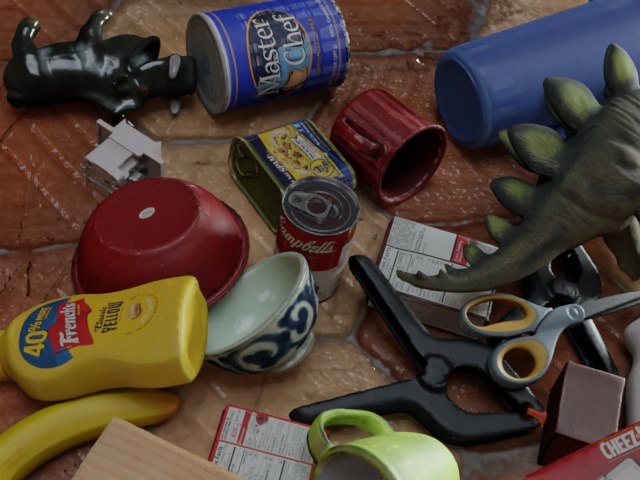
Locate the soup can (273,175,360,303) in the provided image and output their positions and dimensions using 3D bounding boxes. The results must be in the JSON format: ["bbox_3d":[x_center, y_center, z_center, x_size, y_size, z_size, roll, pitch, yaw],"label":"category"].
[{"bbox_3d":[-0.006,0.001,0.944,0.068,0.102,0.068,5,50,-7],"label":"soup can"}]

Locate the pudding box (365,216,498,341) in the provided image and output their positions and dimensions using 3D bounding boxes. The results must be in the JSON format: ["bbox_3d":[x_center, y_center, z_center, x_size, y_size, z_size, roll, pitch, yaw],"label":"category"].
[{"bbox_3d":[0.106,0.034,0.980,0.113,0.039,0.090,16,52,6],"label":"pudding box"}]

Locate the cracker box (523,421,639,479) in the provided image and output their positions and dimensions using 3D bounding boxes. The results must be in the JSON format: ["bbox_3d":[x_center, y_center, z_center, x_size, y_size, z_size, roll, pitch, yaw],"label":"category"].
[{"bbox_3d":[0.265,0.235,0.750,0.164,0.072,0.214,-24,62,-5],"label":"cracker box"}]

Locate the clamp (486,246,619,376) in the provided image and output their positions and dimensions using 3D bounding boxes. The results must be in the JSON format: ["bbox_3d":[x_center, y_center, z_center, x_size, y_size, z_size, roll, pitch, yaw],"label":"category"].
[{"bbox_3d":[0.209,0.056,0.979,0.120,0.039,0.171,17,44,-11],"label":"clamp"}]

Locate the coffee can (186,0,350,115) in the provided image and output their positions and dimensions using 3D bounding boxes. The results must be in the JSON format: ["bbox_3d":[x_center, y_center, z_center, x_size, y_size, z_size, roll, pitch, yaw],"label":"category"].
[{"bbox_3d":[-0.054,-0.193,1.096,0.140,0.103,0.103,-16,55,-22],"label":"coffee can"}]

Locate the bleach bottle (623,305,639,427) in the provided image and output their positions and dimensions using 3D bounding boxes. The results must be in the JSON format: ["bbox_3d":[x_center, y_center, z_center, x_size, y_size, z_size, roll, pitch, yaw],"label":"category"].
[{"bbox_3d":[0.299,0.149,0.907,0.102,0.068,0.251,2,47,0],"label":"bleach bottle"}]

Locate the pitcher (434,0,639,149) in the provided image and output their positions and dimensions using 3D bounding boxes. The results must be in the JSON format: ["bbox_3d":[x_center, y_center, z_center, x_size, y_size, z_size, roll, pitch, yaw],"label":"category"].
[{"bbox_3d":[0.252,-0.166,1.123,0.242,0.145,0.149,-18,32,-19],"label":"pitcher"}]

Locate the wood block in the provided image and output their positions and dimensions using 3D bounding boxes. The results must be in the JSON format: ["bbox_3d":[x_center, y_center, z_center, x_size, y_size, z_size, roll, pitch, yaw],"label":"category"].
[{"bbox_3d":[-0.079,0.222,0.757,0.206,0.091,0.090,23,50,9],"label":"wood block"}]

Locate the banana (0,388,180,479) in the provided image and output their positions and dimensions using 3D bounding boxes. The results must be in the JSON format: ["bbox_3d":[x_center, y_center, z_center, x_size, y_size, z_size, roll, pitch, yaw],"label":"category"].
[{"bbox_3d":[-0.202,0.160,0.822,0.197,0.037,0.070,-34,70,-32],"label":"banana"}]

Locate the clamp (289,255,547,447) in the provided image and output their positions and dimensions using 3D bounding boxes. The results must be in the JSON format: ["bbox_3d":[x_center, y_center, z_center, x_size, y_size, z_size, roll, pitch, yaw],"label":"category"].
[{"bbox_3d":[0.085,0.123,0.897,0.210,0.036,0.164,28,64,3],"label":"clamp"}]

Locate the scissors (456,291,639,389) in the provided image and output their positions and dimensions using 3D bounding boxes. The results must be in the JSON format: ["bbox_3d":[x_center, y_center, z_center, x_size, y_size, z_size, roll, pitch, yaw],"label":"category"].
[{"bbox_3d":[0.216,0.083,0.924,0.201,0.016,0.096,2,59,-15],"label":"scissors"}]

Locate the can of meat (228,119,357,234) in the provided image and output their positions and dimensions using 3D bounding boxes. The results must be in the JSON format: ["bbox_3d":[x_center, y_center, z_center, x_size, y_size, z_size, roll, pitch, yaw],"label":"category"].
[{"bbox_3d":[-0.026,-0.065,1.026,0.083,0.057,0.102,-22,58,-28],"label":"can of meat"}]

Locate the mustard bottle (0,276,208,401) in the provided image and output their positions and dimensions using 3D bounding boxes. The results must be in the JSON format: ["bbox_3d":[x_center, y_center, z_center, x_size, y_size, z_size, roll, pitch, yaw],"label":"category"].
[{"bbox_3d":[-0.189,0.083,0.849,0.192,0.058,0.096,-9,41,11],"label":"mustard bottle"}]

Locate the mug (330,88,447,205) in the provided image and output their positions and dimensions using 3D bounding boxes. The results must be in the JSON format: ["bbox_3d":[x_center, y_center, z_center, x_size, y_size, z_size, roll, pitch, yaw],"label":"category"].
[{"bbox_3d":[0.057,-0.095,1.037,0.082,0.093,0.117,43,23,29],"label":"mug"}]

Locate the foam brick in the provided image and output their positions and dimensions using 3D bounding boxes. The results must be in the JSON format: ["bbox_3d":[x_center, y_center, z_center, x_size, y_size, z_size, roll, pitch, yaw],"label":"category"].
[{"bbox_3d":[0.219,0.152,0.895,0.053,0.051,0.078,18,49,6],"label":"foam brick"}]

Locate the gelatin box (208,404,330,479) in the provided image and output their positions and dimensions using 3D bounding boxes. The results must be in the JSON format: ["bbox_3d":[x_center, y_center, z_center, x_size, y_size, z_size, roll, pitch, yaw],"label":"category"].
[{"bbox_3d":[-0.043,0.176,0.841,0.089,0.030,0.073,15,51,1],"label":"gelatin box"}]

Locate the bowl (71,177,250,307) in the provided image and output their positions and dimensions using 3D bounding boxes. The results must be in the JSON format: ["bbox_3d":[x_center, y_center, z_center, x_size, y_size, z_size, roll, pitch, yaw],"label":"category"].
[{"bbox_3d":[-0.144,-0.004,0.929,0.162,0.055,0.162,-4,47,4],"label":"bowl"}]
